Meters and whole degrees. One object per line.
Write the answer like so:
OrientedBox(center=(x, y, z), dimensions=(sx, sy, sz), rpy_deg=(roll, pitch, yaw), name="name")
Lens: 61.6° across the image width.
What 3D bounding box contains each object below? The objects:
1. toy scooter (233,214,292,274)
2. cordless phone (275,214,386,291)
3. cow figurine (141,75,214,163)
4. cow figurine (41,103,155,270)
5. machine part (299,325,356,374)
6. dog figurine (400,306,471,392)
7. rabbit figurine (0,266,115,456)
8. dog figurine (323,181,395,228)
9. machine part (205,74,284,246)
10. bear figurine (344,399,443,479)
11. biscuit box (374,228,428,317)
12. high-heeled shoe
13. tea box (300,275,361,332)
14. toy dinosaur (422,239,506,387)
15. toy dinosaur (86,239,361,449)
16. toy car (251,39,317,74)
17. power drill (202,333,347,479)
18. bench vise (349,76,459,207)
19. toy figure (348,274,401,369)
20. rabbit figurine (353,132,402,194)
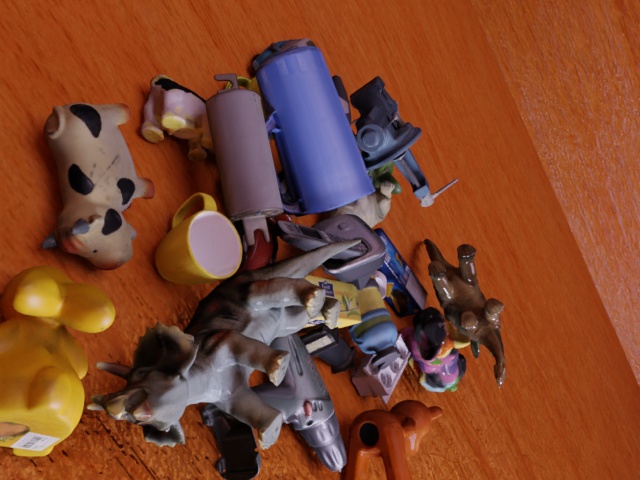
OrientedBox(center=(-0.094, -0.012, 0.819), dimensions=(0.135, 0.075, 0.184), rpy_deg=(34, 44, -42), name="toy scooter")
OrientedBox(center=(-0.002, -0.003, 0.837), dimensions=(0.184, 0.088, 0.147), rpy_deg=(19, 20, -31), name="cordless phone")
OrientedBox(center=(-0.178, -0.170, 0.791), dimensions=(0.167, 0.068, 0.098), rpy_deg=(22, 51, -48), name="cow figurine")
OrientedBox(center=(-0.258, -0.061, 0.611), dimensions=(0.127, 0.086, 0.194), rpy_deg=(-14, 87, -61), name="cow figurine")
OrientedBox(center=(0.012, 0.178, 0.873), dimensions=(0.138, 0.084, 0.039), rpy_deg=(41, 21, -47), name="machine part")
OrientedBox(center=(0.227, 0.216, 1.023), dimensions=(0.219, 0.108, 0.191), rpy_deg=(78, -10, -87), name="dog figurine")
OrientedBox(center=(-0.268, 0.089, 0.491), dimensions=(0.122, 0.162, 0.173), rpy_deg=(23, 38, -32), name="rabbit figurine")
OrientedBox(center=(0.066, -0.025, 1.029), dimensions=(0.172, 0.121, 0.190), rpy_deg=(24, 67, -35), name="dog figurine")
OrientedBox(center=(-0.103, -0.112, 0.731), dimensions=(0.079, 0.079, 0.243), rpy_deg=(-1, 76, -53), name="machine part")
OrientedBox(center=(0.130, 0.340, 0.912), dimensions=(0.195, 0.120, 0.132), rpy_deg=(22, 60, -53), name="bear figurine")
OrientedBox(center=(0.144, 0.069, 1.104), dimensions=(0.202, 0.063, 0.059), rpy_deg=(52, 40, -24), name="biscuit box")
OrientedBox(center=(-0.027, -0.173, 0.936), dimensions=(0.145, 0.086, 0.248), rpy_deg=(4, 84, -23), name="high-heeled shoe")
OrientedBox(center=(-0.024, 0.101, 0.834), dimensions=(0.169, 0.098, 0.068), rpy_deg=(16, 61, -47), name="tea box")
OrientedBox(center=(0.291, 0.113, 1.130), dimensions=(0.472, 0.105, 0.198), rpy_deg=(-102, 174, -48), name="toy dinosaur")
OrientedBox(center=(-0.097, 0.105, 0.653), dimensions=(0.405, 0.192, 0.131), rpy_deg=(-53, 152, -52), name="toy dinosaur")
OrientedBox(center=(-0.046, -0.327, 1.009), dimensions=(0.109, 0.103, 0.162), rpy_deg=(59, 39, -17), name="toy car")
OrientedBox(center=(-0.052, 0.248, 0.741), dimensions=(0.207, 0.086, 0.232), rpy_deg=(-14, 84, -51), name="power drill")
OrientedBox(center=(0.137, -0.169, 0.980), dimensions=(0.240, 0.129, 0.224), rpy_deg=(53, 16, -14), name="bench vise")
OrientedBox(center=(0.084, 0.132, 0.942), dimensions=(0.089, 0.082, 0.180), rpy_deg=(-22, 59, -15), name="toy figure")
OrientedBox(center=(0.123, -0.163, 1.147), dimensions=(0.170, 0.121, 0.159), rpy_deg=(13, 57, -67), name="rabbit figurine")
